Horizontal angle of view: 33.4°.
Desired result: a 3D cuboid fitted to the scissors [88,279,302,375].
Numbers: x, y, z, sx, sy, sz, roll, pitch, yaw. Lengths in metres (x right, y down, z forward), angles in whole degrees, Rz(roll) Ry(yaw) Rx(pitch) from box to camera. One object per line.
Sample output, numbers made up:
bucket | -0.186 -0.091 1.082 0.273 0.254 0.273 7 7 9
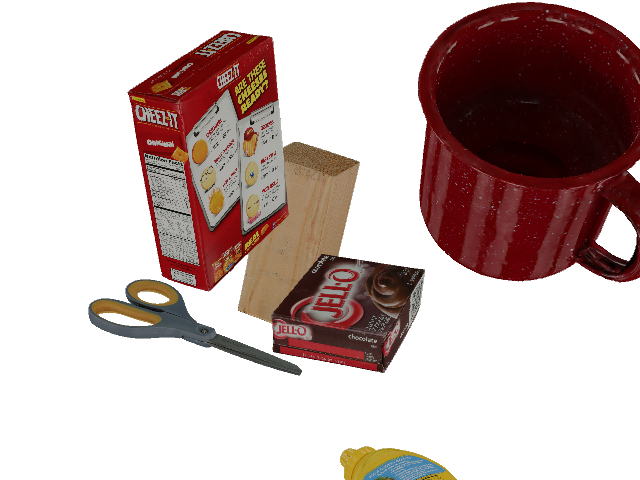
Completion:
scissors | -0.107 0.074 0.962 0.202 0.016 0.096 11 28 6

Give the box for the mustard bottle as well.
mustard bottle | 0.081 0.231 0.935 0.096 0.058 0.192 -19 27 -32

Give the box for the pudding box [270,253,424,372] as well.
pudding box | 0.023 0.054 0.824 0.090 0.039 0.113 9 25 18

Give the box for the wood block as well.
wood block | -0.028 -0.006 1.314 0.090 0.206 0.090 19 22 16

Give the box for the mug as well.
mug | 0.092 -0.029 0.436 0.093 0.117 0.081 -37 -26 -21

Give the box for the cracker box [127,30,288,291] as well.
cracker box | -0.108 -0.083 1.085 0.072 0.214 0.164 13 37 27
